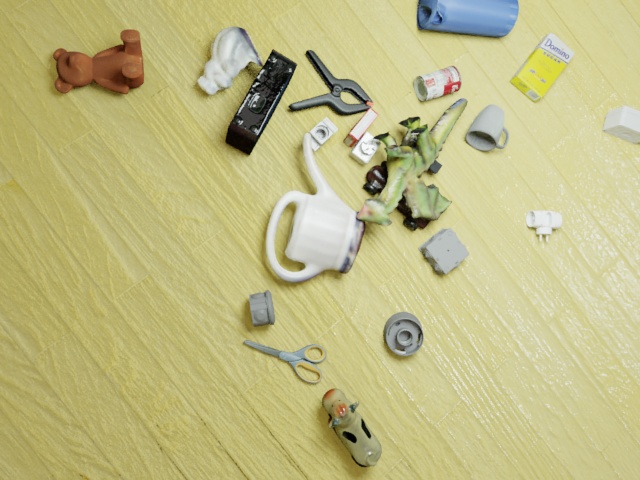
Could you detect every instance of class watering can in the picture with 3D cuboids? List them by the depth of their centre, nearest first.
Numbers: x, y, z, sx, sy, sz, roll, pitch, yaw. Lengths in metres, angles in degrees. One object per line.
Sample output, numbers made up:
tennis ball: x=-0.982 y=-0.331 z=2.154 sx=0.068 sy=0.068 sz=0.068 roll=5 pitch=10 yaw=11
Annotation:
watering can: x=0.004 y=-0.061 z=1.207 sx=0.224 sy=0.104 sz=0.349 roll=17 pitch=87 yaw=-9

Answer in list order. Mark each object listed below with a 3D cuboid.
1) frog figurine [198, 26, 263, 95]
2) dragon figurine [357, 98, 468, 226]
frog figurine: x=-0.225 y=-0.423 z=1.211 sx=0.160 sy=0.120 sz=0.140 roll=-28 pitch=57 yaw=-3
dragon figurine: x=0.249 y=-0.165 z=1.241 sx=0.414 sy=0.123 sz=0.239 roll=-29 pitch=112 yaw=-23
